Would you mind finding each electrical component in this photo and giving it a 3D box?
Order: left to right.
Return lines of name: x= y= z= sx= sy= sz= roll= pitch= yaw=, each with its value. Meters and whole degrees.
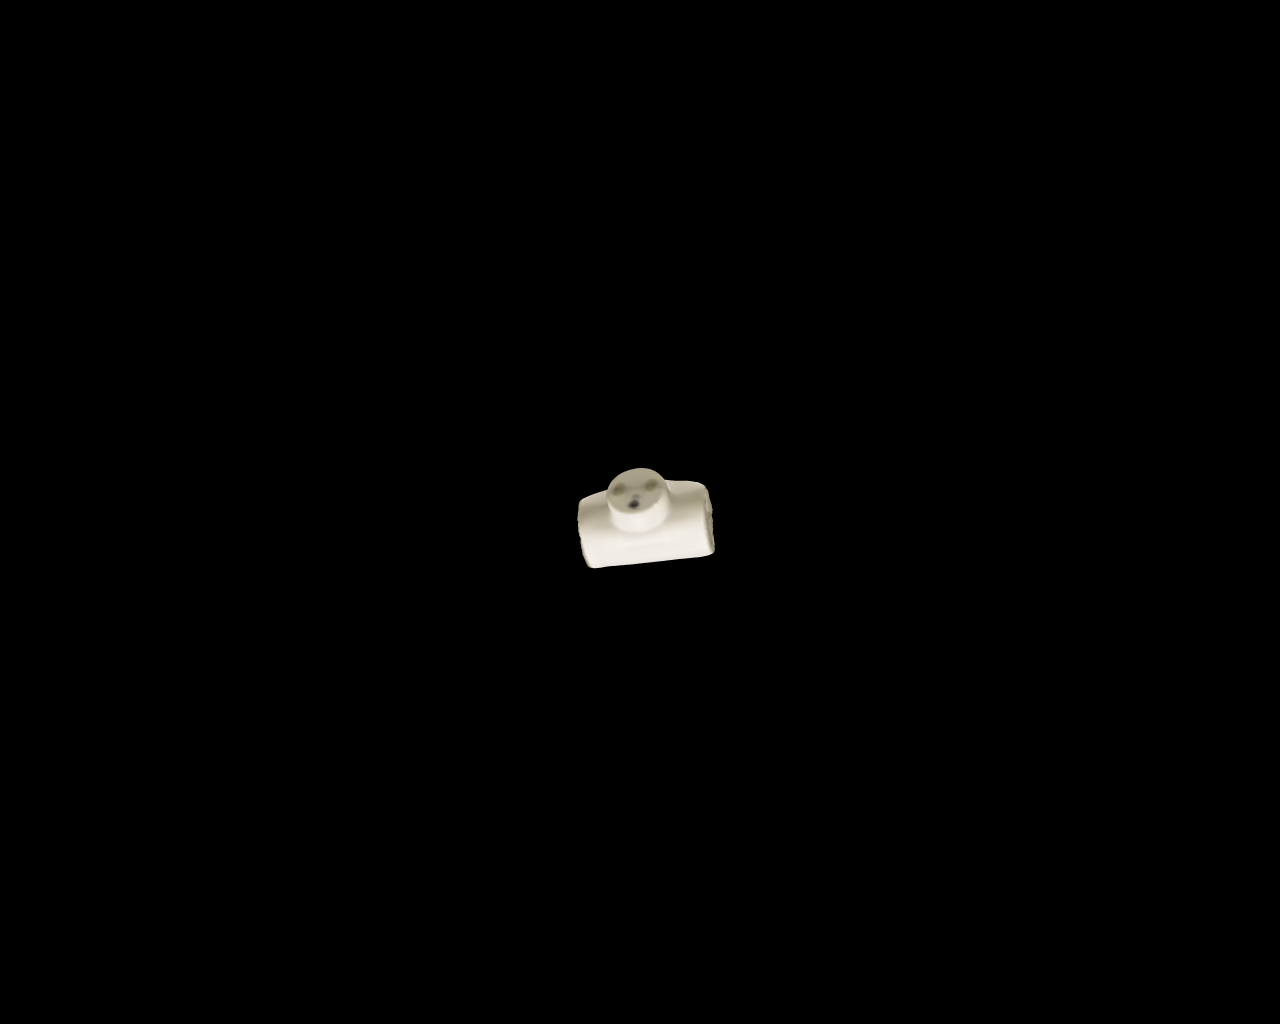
electrical component: x=0.001 y=-0.003 z=0.650 sx=0.077 sy=0.043 sz=0.079 roll=-7 pitch=-39 yaw=9
